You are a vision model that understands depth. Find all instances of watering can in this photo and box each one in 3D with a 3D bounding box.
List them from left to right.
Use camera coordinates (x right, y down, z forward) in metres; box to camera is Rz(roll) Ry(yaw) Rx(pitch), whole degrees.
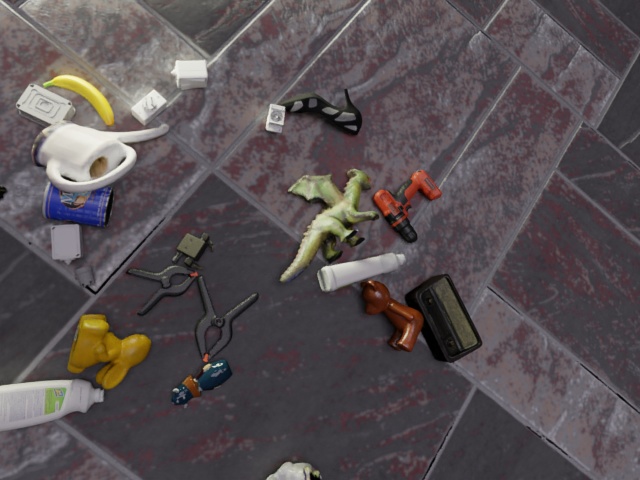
[{"bbox_3d":[-0.554,-0.232,1.290,0.225,0.101,0.355,22,42,8],"label":"watering can"}]

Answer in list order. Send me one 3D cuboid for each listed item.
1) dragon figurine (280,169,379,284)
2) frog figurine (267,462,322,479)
[{"bbox_3d":[0.004,-0.073,1.446,0.414,0.119,0.245,-30,70,-22],"label":"dragon figurine"},{"bbox_3d":[-0.074,0.619,1.255,0.158,0.123,0.137,-20,93,16],"label":"frog figurine"}]
